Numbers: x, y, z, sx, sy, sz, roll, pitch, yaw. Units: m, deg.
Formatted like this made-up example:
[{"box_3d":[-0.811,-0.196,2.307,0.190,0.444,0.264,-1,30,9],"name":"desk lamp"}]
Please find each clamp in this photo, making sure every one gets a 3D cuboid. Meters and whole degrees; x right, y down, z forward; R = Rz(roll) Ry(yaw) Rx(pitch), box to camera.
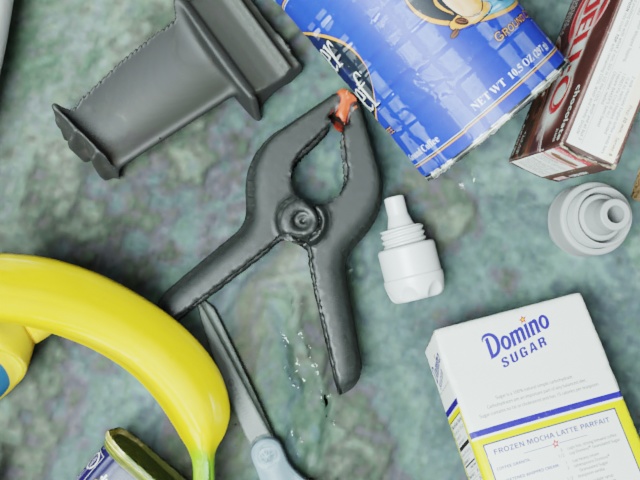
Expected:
[{"box_3d":[-0.004,0.001,0.613,0.120,0.039,0.171,29,84,-6],"name":"clamp"}]

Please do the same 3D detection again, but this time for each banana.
[{"box_3d":[-0.112,0.055,0.556,0.197,0.037,0.069,41,49,-23],"name":"banana"}]

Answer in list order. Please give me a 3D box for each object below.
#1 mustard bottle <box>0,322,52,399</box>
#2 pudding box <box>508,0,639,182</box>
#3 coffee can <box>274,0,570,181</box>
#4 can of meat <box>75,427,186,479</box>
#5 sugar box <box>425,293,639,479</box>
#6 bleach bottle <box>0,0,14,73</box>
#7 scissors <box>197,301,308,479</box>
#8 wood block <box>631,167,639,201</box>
[{"box_3d":[-0.213,0.075,0.556,0.191,0.096,0.058,-37,63,-19],"name":"mustard bottle"},{"box_3d":[0.156,-0.093,0.609,0.039,0.090,0.113,21,86,-6],"name":"pudding box"},{"box_3d":[0.054,-0.119,0.593,0.102,0.103,0.140,-41,92,-7],"name":"coffee can"},{"box_3d":[-0.102,0.168,0.582,0.102,0.057,0.084,40,86,5],"name":"can of meat"},{"box_3d":[0.130,0.125,0.592,0.093,0.048,0.176,-13,66,-9],"name":"sugar box"},{"box_3d":[-0.207,-0.127,0.577,0.102,0.068,0.251,19,89,-5],"name":"bleach bottle"},{"box_3d":[-0.010,0.128,0.615,0.096,0.016,0.202,-8,87,0],"name":"scissors"},{"box_3d":[0.304,-0.036,0.623,0.206,0.090,0.091,19,84,-5],"name":"wood block"}]
